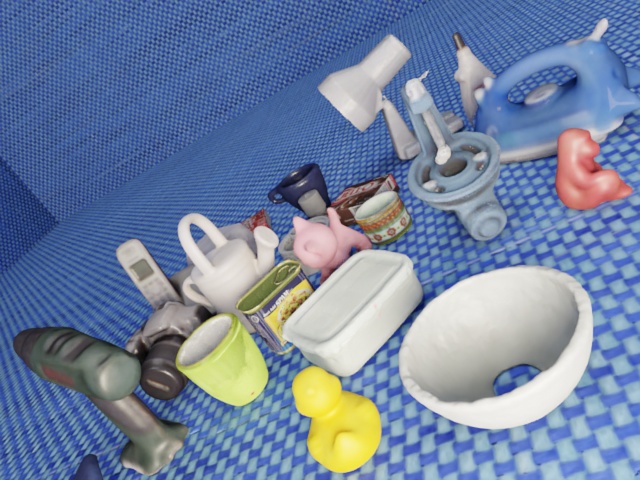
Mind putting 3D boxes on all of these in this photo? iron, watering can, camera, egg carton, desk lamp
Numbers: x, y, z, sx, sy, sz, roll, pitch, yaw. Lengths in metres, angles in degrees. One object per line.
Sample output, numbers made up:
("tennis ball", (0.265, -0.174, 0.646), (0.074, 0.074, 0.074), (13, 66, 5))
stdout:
("iron", (0.307, -0.202, 0.813), (0.257, 0.142, 0.119), (-15, 29, 39))
("watering can", (-0.137, 0.037, 0.860), (0.173, 0.194, 0.100), (-34, 22, 0))
("camera", (-0.233, 0.167, 0.849), (0.143, 0.101, 0.137), (-25, 24, 20))
("egg carton", (-0.193, 0.023, 1.133), (0.149, 0.069, 0.107), (-11, 31, 43))
("desk lamp", (0.129, -0.261, 1.083), (0.203, 0.214, 0.118), (-30, 22, 8))

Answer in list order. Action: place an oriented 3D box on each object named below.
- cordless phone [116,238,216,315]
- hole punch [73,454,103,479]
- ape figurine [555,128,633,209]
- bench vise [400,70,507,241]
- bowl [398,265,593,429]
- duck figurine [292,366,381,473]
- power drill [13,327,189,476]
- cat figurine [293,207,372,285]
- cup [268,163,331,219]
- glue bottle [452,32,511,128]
("cordless phone", (-0.244, 0.060, 0.970), (0.147, 0.185, 0.094), (-32, 22, 3))
("hole punch", (-0.247, 0.300, 0.606), (0.101, 0.091, 0.108), (-42, 23, -19))
("ape figurine", (0.299, -0.086, 0.651), (0.076, 0.092, 0.078), (-19, 26, 32))
("bench vise", (0.147, -0.116, 0.751), (0.121, 0.220, 0.207), (-36, 22, -7))
("bowl", (0.155, 0.100, 0.488), (0.167, 0.075, 0.167), (-28, 23, 13))
("duck figurine", (0.007, 0.162, 0.548), (0.077, 0.086, 0.104), (-34, 22, -2))
("power drill", (-0.269, 0.190, 0.706), (0.228, 0.209, 0.076), (-10, 32, 45))
("cat figurine", (0.008, 0.003, 0.834), (0.067, 0.118, 0.128), (-17, 28, 36))
("cup", (-0.032, -0.078, 1.086), (0.117, 0.095, 0.091), (-26, 23, 18))
("glue bottle", (0.265, -0.275, 0.979), (0.078, 0.173, 0.037), (-36, 22, -5))
